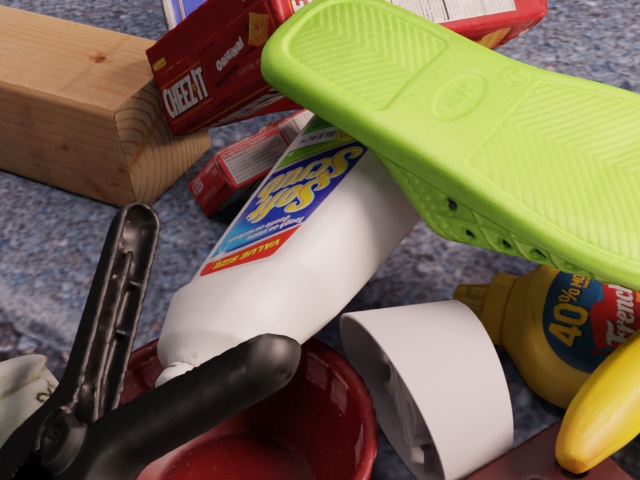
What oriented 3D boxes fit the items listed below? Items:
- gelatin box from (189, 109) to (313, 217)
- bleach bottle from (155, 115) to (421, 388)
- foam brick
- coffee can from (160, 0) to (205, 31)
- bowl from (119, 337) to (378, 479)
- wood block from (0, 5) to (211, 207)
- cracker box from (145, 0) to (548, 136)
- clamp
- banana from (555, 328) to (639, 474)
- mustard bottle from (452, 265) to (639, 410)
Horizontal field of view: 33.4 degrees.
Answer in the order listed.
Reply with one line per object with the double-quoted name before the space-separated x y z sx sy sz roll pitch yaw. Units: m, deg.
"gelatin box" -0.039 -0.055 0.724 0.089 0.073 0.030 -29 89 -23
"bleach bottle" -0.004 0.001 0.570 0.103 0.068 0.250 -4 37 40
"foam brick" 0.102 0.133 0.505 0.078 0.051 0.053 -27 45 -20
"coffee can" -0.053 -0.184 0.847 0.140 0.103 0.103 -13 42 -6
"bowl" -0.049 0.117 0.545 0.162 0.055 0.162 -5 41 4
"wood block" -0.196 -0.104 0.791 0.206 0.090 0.090 17 46 26
"cracker box" 0.018 -0.135 0.706 0.213 0.072 0.164 -17 -1 -33
"clamp" -0.098 0.092 0.474 0.165 0.036 0.210 26 84 52
"banana" 0.187 0.043 0.505 0.198 0.037 0.069 -32 1 -2
"mustard bottle" 0.165 0.053 0.579 0.192 0.058 0.096 12 53 23
